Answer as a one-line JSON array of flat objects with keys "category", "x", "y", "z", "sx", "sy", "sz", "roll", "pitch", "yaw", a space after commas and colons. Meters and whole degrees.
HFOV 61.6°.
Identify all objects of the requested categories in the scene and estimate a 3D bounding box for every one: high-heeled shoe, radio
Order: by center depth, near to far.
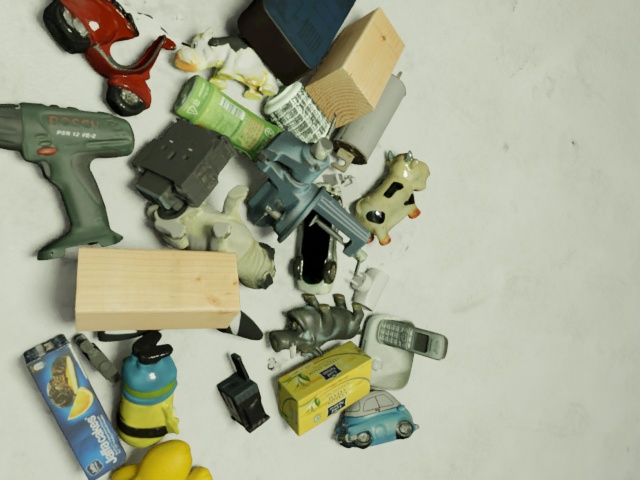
[{"category": "high-heeled shoe", "x": -0.210, "y": 0.141, "z": 0.834, "sx": 0.248, "sy": 0.086, "sz": 0.145, "roll": 37, "pitch": 74, "yaw": -24}, {"category": "radio", "x": -0.032, "y": -0.376, "z": 0.882, "sx": 0.131, "sy": 0.073, "sz": 0.229, "roll": 44, "pitch": 52, "yaw": -27}]

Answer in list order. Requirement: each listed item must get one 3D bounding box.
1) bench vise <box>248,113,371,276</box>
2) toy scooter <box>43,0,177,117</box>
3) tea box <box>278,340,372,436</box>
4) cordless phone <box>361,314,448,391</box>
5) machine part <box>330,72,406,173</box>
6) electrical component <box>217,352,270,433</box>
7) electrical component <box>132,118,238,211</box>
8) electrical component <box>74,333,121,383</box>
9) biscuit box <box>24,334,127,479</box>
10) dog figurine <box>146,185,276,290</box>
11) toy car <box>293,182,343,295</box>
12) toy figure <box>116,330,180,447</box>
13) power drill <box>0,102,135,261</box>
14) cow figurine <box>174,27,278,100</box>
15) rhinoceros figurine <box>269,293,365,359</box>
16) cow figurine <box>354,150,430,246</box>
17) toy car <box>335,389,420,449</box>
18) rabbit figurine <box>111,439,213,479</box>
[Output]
[{"category": "bench vise", "x": -0.004, "y": -0.057, "z": 0.860, "sx": 0.240, "sy": 0.223, "sz": 0.129, "roll": 41, "pitch": 35, "yaw": -8}, {"category": "toy scooter", "x": -0.281, "y": -0.278, "z": 0.756, "sx": 0.135, "sy": 0.075, "sz": 0.183, "roll": -47, "pitch": 120, "yaw": -22}, {"category": "tea box", "x": 0.011, "y": 0.267, "z": 0.982, "sx": 0.169, "sy": 0.068, "sz": 0.098, "roll": -24, "pitch": 130, "yaw": -30}, {"category": "cordless phone", "x": 0.166, "y": 0.226, "z": 1.032, "sx": 0.088, "sy": 0.184, "sz": 0.146, "roll": 13, "pitch": 86, "yaw": -38}, {"category": "machine part", "x": 0.093, "y": -0.229, "z": 1.011, "sx": 0.079, "sy": 0.079, "sz": 0.243, "roll": 38, "pitch": 72, "yaw": -30}, {"category": "electrical component", "x": -0.134, "y": 0.252, "z": 0.896, "sx": 0.048, "sy": 0.075, "sz": 0.119, "roll": -30, "pitch": 114, "yaw": -29}, {"category": "electrical component", "x": -0.204, "y": -0.108, "z": 0.791, "sx": 0.134, "sy": 0.115, "sz": 0.058, "roll": -56, "pitch": 148, "yaw": -20}, {"category": "electrical component", "x": -0.316, "y": 0.174, "z": 0.773, "sx": 0.021, "sy": 0.063, "sz": 0.094, "roll": -41, "pitch": 116, "yaw": -25}, {"category": "biscuit box", "x": -0.344, "y": 0.237, "z": 0.760, "sx": 0.059, "sy": 0.063, "sz": 0.202, "roll": -28, "pitch": 108, "yaw": -28}, {"category": "dog figurine", "x": -0.167, "y": 0.008, "z": 0.857, "sx": 0.121, "sy": 0.173, "sz": 0.190, "roll": -61, "pitch": 154, "yaw": -31}, {"category": "toy car", "x": -0.002, "y": -0.003, "z": 0.963, "sx": 0.056, "sy": 0.074, "sz": 0.201, "roll": 4, "pitch": 91, "yaw": -70}, {"category": "toy figure", "x": -0.255, "y": 0.222, "z": 0.790, "sx": 0.089, "sy": 0.082, "sz": 0.180, "roll": -3, "pitch": 121, "yaw": -18}, {"category": "power drill", "x": -0.361, "y": -0.079, "z": 0.722, "sx": 0.232, "sy": 0.086, "sz": 0.207, "roll": -13, "pitch": 94, "yaw": -35}, {"category": "cow figurine", "x": -0.145, "y": -0.290, "z": 0.850, "sx": 0.167, "sy": 0.068, "sz": 0.098, "roll": 11, "pitch": 82, "yaw": -38}, {"category": "rhinoceros figurine", "x": -0.006, "y": 0.158, "z": 0.982, "sx": 0.190, "sy": 0.073, "sz": 0.112, "roll": -5, "pitch": 110, "yaw": -37}, {"category": "cow figurine", "x": 0.143, "y": -0.092, "z": 1.056, "sx": 0.195, "sy": 0.086, "sz": 0.127, "roll": -41, "pitch": 120, "yaw": -24}, {"category": "toy car", "x": 0.105, "y": 0.348, "z": 1.060, "sx": 0.162, "sy": 0.109, "sz": 0.103, "roll": -3, "pitch": 72, "yaw": -23}, {"category": "rabbit figurine", "x": -0.234, "y": 0.370, "z": 0.811, "sx": 0.162, "sy": 0.122, "sz": 0.173, "roll": -2, "pitch": 119, "yaw": -10}]
